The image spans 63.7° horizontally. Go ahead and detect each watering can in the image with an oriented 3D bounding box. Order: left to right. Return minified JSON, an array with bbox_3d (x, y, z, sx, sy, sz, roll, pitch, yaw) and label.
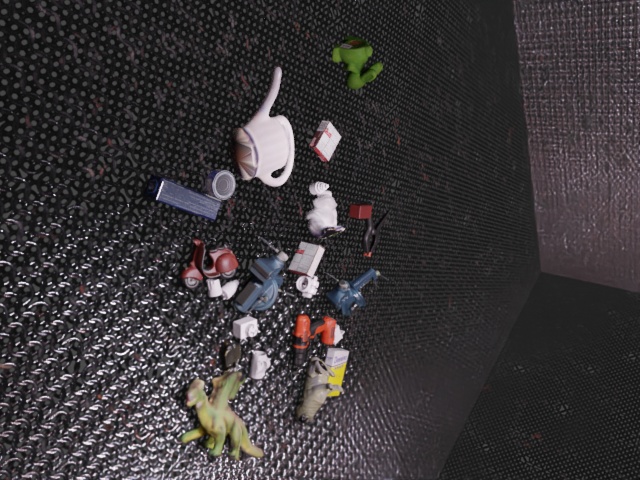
[{"bbox_3d":[-0.165,-0.313,1.496,0.227,0.104,0.342,-29,121,-44],"label":"watering can"}]

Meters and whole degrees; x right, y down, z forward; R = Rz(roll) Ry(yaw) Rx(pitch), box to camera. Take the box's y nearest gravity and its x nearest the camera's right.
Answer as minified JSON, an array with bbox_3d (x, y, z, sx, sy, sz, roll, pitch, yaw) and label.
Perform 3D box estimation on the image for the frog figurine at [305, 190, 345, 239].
[{"bbox_3d":[0.005,-0.090,1.784,0.138,0.120,0.161,-9,70,-40],"label":"frog figurine"}]

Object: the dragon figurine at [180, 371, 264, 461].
[{"bbox_3d":[-0.276,0.525,1.570,0.404,0.122,0.246,37,62,-49],"label":"dragon figurine"}]
